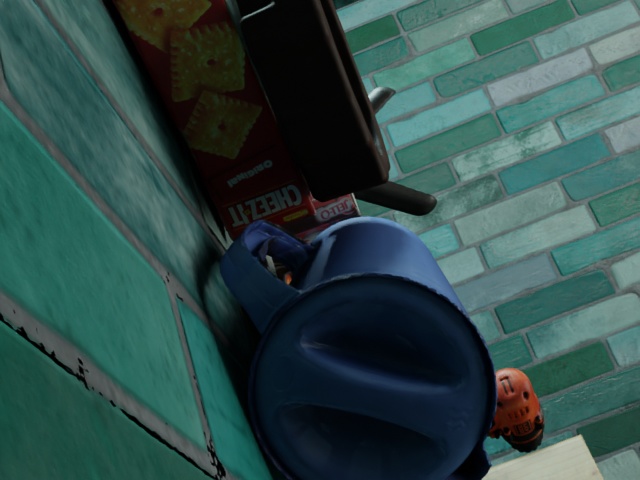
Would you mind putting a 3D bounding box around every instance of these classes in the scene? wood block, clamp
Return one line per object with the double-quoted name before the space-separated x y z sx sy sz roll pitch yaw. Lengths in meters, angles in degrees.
"wood block" 0.175 0.278 1.017 0.090 0.206 0.091 -107 173 -52
"clamp" 0.010 -0.072 0.907 0.039 0.171 0.120 127 -46 -59

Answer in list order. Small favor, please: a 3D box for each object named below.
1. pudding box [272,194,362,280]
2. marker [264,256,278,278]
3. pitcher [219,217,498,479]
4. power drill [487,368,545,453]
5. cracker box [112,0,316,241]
"pudding box" -0.006 0.001 0.865 0.113 0.090 0.039 61 10 -67
"marker" -0.047 0.008 0.793 0.020 0.020 0.121 60 9 -64
"pitcher" 0.023 0.051 0.674 0.243 0.145 0.149 -83 168 -78
"power drill" 0.144 0.206 1.119 0.184 0.187 0.057 60 8 -57
"cracker box" -0.078 -0.131 0.737 0.164 0.072 0.213 -103 172 -55
